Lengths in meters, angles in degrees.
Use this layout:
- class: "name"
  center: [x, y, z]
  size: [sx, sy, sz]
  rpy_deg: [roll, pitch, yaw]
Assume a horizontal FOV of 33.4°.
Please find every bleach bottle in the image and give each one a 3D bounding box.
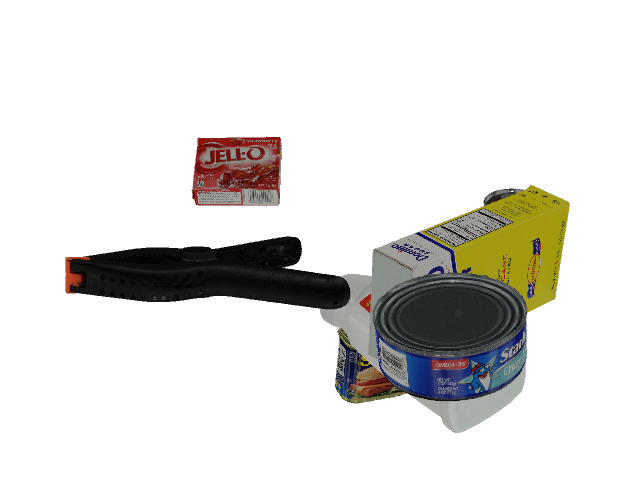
- class: "bleach bottle"
  center: [0.074, 0.091, 1.034]
  size: [0.102, 0.068, 0.251]
  rpy_deg: [-23, 32, -31]

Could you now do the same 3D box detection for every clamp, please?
- class: "clamp"
  center: [-0.087, 0.027, 0.821]
  size: [0.209, 0.036, 0.165]
  rpy_deg: [-2, 11, -21]

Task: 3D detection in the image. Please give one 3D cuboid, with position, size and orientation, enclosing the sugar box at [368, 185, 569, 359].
- class: "sugar box"
  center: [0.115, 0.027, 0.813]
  size: [0.175, 0.093, 0.048]
  rpy_deg: [-23, 36, -37]

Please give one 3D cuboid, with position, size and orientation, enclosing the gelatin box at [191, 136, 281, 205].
- class: "gelatin box"
  center: [-0.085, -0.072, 1.102]
  size: [0.089, 0.073, 0.030]
  rpy_deg: [0, -39, 1]

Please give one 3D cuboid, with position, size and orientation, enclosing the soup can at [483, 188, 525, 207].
- class: "soup can"
  center: [0.220, 0.000, 1.226]
  size: [0.068, 0.102, 0.068]
  rpy_deg: [-3, 30, 1]

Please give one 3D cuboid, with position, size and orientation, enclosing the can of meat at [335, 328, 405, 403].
- class: "can of meat"
  center: [0.070, 0.153, 1.346]
  size: [0.102, 0.084, 0.057]
  rpy_deg: [-6, 27, -22]

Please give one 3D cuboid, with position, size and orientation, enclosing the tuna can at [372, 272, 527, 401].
- class: "tuna can"
  center: [0.073, 0.053, 0.601]
  size: [0.086, 0.034, 0.086]
  rpy_deg: [-6, 27, 3]
